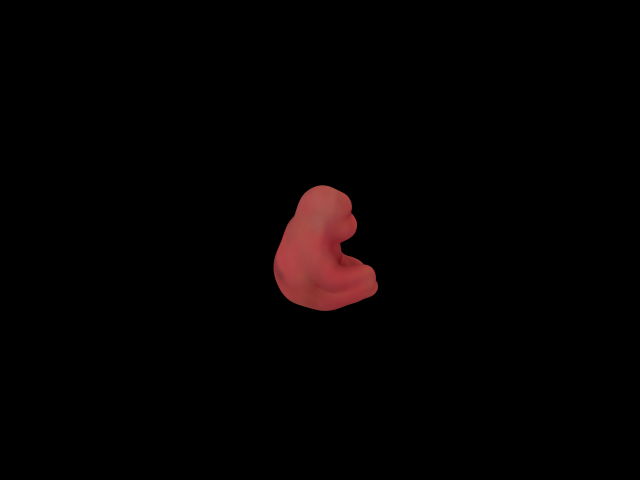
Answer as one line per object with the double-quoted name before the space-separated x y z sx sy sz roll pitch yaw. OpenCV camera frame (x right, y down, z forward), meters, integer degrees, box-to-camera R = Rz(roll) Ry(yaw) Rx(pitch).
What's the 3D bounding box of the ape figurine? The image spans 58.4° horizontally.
"ape figurine" 0.004 0.001 0.400 0.076 0.092 0.077 -7 50 -6
